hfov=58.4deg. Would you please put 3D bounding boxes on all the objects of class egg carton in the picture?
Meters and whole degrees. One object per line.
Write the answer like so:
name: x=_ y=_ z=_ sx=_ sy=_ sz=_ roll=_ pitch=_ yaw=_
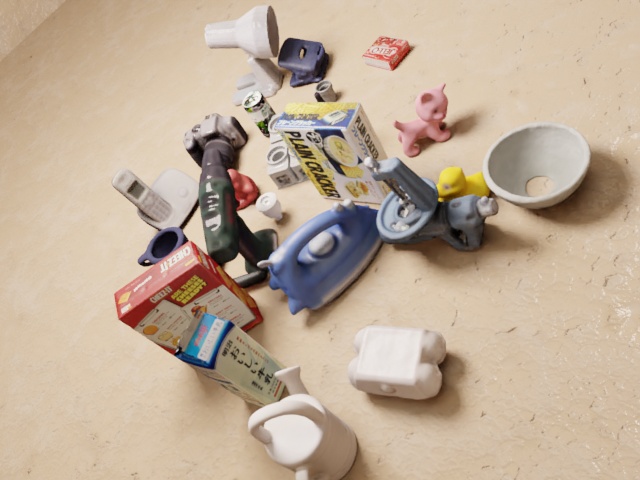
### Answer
egg carton: x=0.115 y=0.185 z=0.868 sx=0.150 sy=0.070 sz=0.107 roll=-2 pitch=56 yaw=28

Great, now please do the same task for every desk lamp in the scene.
desk lamp: x=-0.171 y=-0.457 z=1.408 sx=0.202 sy=0.214 sz=0.118 roll=-11 pitch=52 yaw=22

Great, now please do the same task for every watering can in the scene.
watering can: x=-0.032 y=0.264 z=0.806 sx=0.101 sy=0.195 sz=0.172 roll=-38 pitch=47 yaw=-1

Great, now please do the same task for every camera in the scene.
camera: x=-0.257 y=-0.222 z=1.359 sx=0.143 sy=0.101 sz=0.136 roll=-17 pitch=50 yaw=18

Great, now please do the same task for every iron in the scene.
iron: x=0.009 y=0.004 z=1.013 sx=0.258 sy=0.142 sz=0.118 roll=-42 pitch=47 yaw=-5

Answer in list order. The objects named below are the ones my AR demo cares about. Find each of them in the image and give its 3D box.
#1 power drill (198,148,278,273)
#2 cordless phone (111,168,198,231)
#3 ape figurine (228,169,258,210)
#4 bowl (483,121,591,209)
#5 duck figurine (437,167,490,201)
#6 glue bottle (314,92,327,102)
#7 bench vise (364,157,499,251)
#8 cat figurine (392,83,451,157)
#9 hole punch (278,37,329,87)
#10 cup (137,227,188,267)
power drill: x=-0.161 y=-0.036 z=1.092 sx=0.075 sy=0.209 sz=0.229 roll=-20 pitch=49 yaw=15
cordless phone: x=-0.366 y=-0.117 z=1.283 sx=0.093 sy=0.186 sz=0.148 roll=10 pitch=62 yaw=34
ape figurine: x=-0.178 y=-0.117 z=1.242 sx=0.077 sy=0.092 sz=0.076 roll=12 pitch=63 yaw=35
bowl: x=0.360 y=-0.111 z=0.948 sx=0.167 sy=0.075 sz=0.167 roll=-15 pitch=51 yaw=19
duck figurine: x=0.240 y=-0.094 z=0.994 sx=0.104 sy=0.086 sz=0.077 roll=-29 pitch=48 yaw=8
glue bottle: x=0.029 y=-0.235 z=1.158 sx=0.037 sy=0.174 sz=0.078 roll=-14 pitch=51 yaw=20
bench vise: x=0.170 y=-0.073 z=0.926 sx=0.207 sy=0.220 sz=0.121 roll=-17 pitch=50 yaw=18
cat figurine: x=0.199 y=-0.240 z=1.105 sx=0.127 sy=0.118 sz=0.067 roll=-27 pitch=48 yaw=9
hole punch: x=-0.040 y=-0.448 z=1.412 sx=0.100 sy=0.091 sz=0.109 roll=-4 pitch=55 yaw=27
cup: x=-0.310 y=0.039 z=1.197 sx=0.117 sy=0.095 sz=0.091 roll=-28 pitch=48 yaw=8
